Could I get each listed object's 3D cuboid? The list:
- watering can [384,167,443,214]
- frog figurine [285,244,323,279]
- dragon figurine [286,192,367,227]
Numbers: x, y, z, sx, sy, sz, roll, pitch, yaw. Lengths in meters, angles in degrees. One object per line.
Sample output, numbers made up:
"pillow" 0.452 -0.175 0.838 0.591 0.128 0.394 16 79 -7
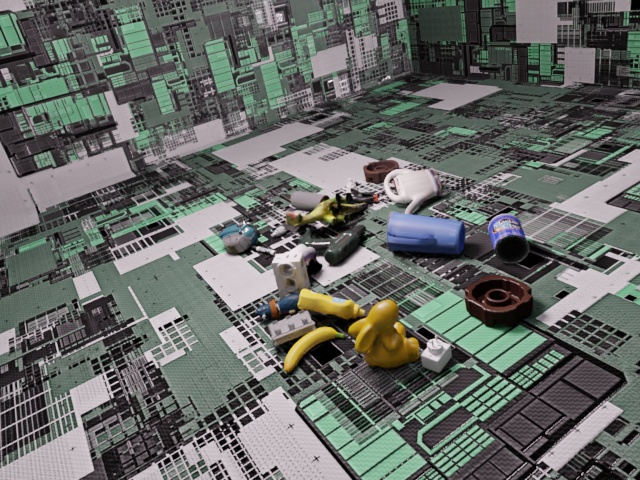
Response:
"watering can" 0.385 -0.190 2.062 0.224 0.101 0.356 -12 40 -1
"frog figurine" -0.090 0.069 1.742 0.160 0.120 0.139 22 61 31
"dragon figurine" 0.006 -0.102 2.018 0.241 0.122 0.411 -12 -3 29
